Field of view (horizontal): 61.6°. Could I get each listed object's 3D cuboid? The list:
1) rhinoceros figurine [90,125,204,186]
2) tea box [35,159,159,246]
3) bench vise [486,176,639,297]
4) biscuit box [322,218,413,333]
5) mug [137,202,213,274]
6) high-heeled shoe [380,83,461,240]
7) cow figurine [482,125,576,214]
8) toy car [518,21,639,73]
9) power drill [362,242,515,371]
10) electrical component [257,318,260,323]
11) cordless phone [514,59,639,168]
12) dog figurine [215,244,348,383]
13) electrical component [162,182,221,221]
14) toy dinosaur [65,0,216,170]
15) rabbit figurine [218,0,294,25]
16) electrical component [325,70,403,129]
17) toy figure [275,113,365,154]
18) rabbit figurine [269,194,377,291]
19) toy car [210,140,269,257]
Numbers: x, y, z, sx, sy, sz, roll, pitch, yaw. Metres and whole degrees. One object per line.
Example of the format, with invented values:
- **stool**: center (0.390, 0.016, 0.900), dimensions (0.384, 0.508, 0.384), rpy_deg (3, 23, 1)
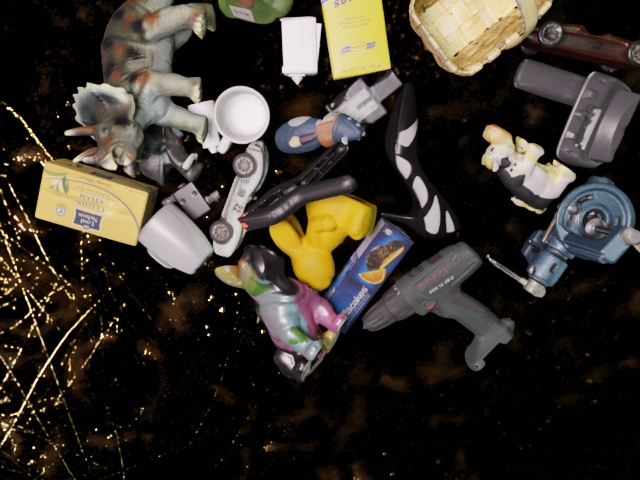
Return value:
- **rhinoceros figurine**: center (-0.279, -0.156, 0.872), dimensions (0.190, 0.073, 0.112), rpy_deg (39, 90, -7)
- **tea box**: center (-0.368, -0.064, 0.891), dimensions (0.170, 0.068, 0.098), rpy_deg (15, 103, -5)
- **bench vise**: center (0.399, 0.001, 0.821), dimensions (0.129, 0.240, 0.223), rpy_deg (44, 95, -4)
- **biscuit box**: center (0.074, 0.061, 0.926), dimensions (0.063, 0.059, 0.202), rpy_deg (34, 101, -8)
- **mug**: center (-0.237, 0.011, 0.883), dimensions (0.107, 0.081, 0.109), rpy_deg (41, 122, -2)
- **high-heeled shoe**: center (0.179, -0.122, 0.876), dimensions (0.145, 0.086, 0.248), rpy_deg (5, 106, -8)
- **cow figurine**: center (0.323, -0.116, 0.881), dimensions (0.167, 0.068, 0.098), rpy_deg (29, 110, -9)
- **toy car**: center (0.403, -0.300, 0.825), dimensions (0.202, 0.089, 0.053), rpy_deg (12, 104, -2)
- **power drill**: center (0.218, 0.131, 0.941), dimensions (0.207, 0.086, 0.232), rpy_deg (44, 98, -2)
- **electrical component**: center (-0.062, 0.137, 0.956), dimensions (0.102, 0.045, 0.078), rpy_deg (41, 73, -12)
- **cordless phone**: center (0.392, -0.205, 0.864), dimensions (0.184, 0.089, 0.146), rpy_deg (21, 104, 6)
- **dog figurine**: center (-0.070, 0.108, 0.876), dimensions (0.219, 0.108, 0.191), rpy_deg (40, 144, 14)
- **electrical component**: center (-0.218, -0.068, 0.914), dimensions (0.094, 0.021, 0.063), rpy_deg (-31, 101, 8)
- **toy dinosaur**: center (-0.258, -0.269, 0.791), dimensions (0.192, 0.131, 0.404), rpy_deg (3, 75, -6)
- **rabbit figurine**: center (-0.070, -0.414, 0.774), dimensions (0.159, 0.121, 0.170), rpy_deg (18, 81, 22)
- **electrical component**: center (0.073, -0.224, 0.863), dimensions (0.119, 0.048, 0.074), rpy_deg (-41, 101, 9)
- **toy figure**: center (-0.001, -0.167, 0.838), dimensions (0.155, 0.064, 0.057), rpy_deg (-4, 146, 37)
- **rabbit figurine**: center (-0.002, -0.003, 0.881), dimensions (0.162, 0.122, 0.173), rpy_deg (18, 103, 0)
- **toy car**: center (-0.129, -0.069, 0.887), dimensions (0.056, 0.073, 0.201), rpy_deg (22, 103, -1)
